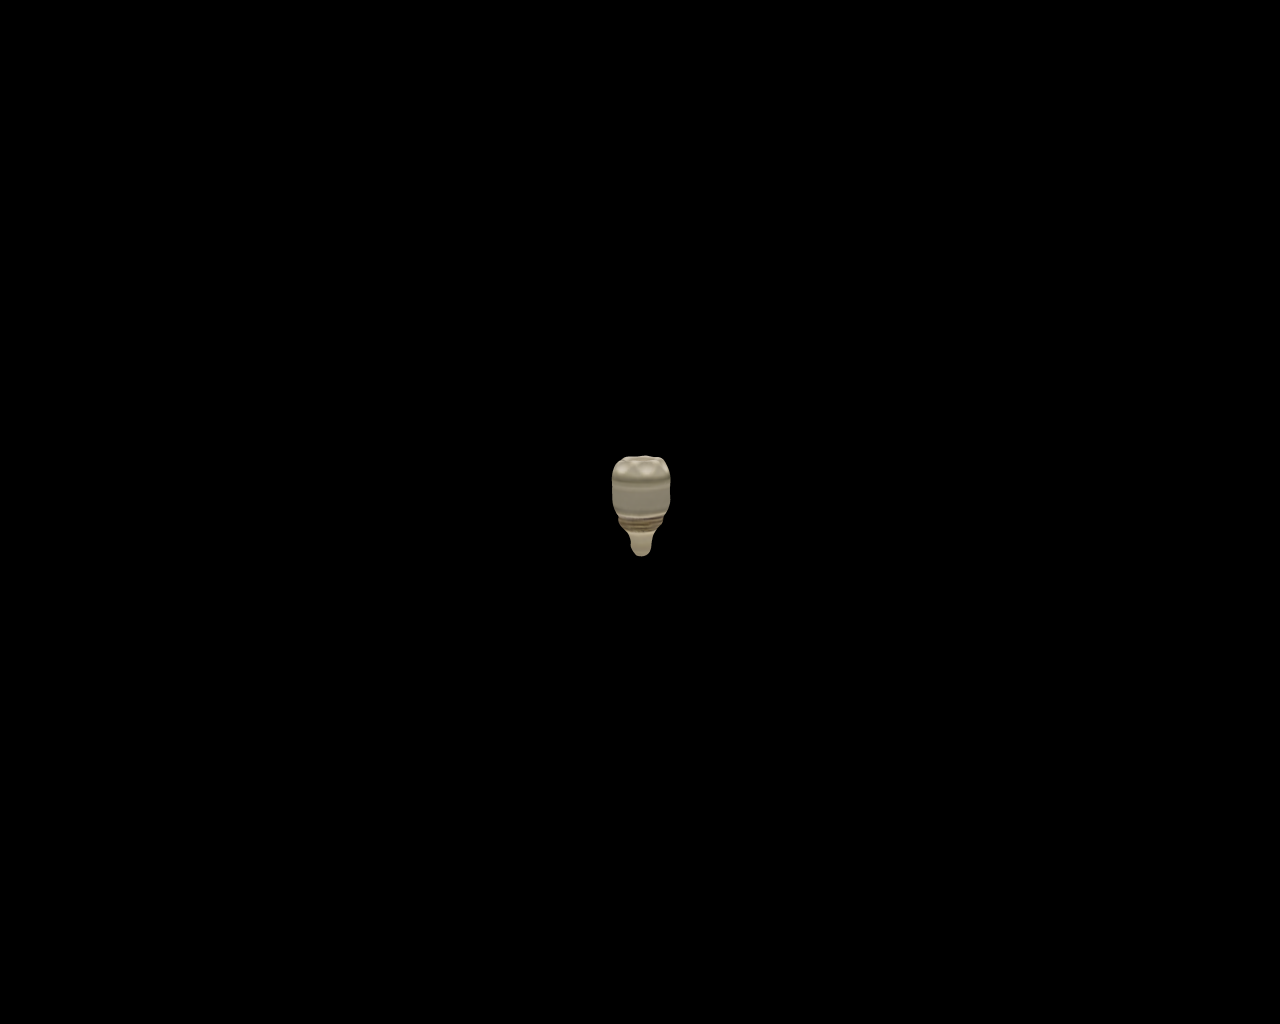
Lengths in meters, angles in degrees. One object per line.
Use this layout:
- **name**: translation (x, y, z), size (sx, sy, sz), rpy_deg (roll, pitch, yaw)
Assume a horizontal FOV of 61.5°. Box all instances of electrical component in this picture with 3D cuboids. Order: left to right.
- **electrical component**: translation (0.001, -0.003, 0.650), size (0.035, 0.061, 0.035), rpy_deg (0, 12, 0)
